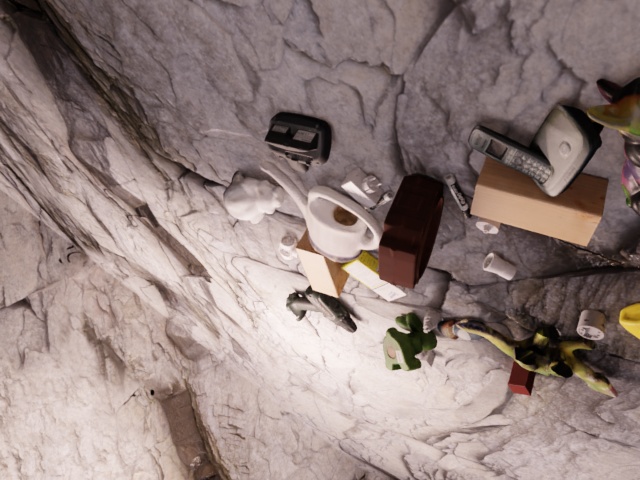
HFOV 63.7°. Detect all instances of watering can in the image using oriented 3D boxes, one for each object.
[{"bbox_3d":[0.004,-0.064,1.274,0.350,0.106,0.219,30,151,17],"label":"watering can"}]

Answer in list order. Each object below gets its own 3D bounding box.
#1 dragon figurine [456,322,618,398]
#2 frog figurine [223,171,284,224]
[{"bbox_3d":[0.561,0.312,1.348,0.412,0.124,0.238,17,155,22],"label":"dragon figurine"},{"bbox_3d":[-0.171,-0.102,1.353,0.161,0.124,0.134,24,131,32],"label":"frog figurine"}]
